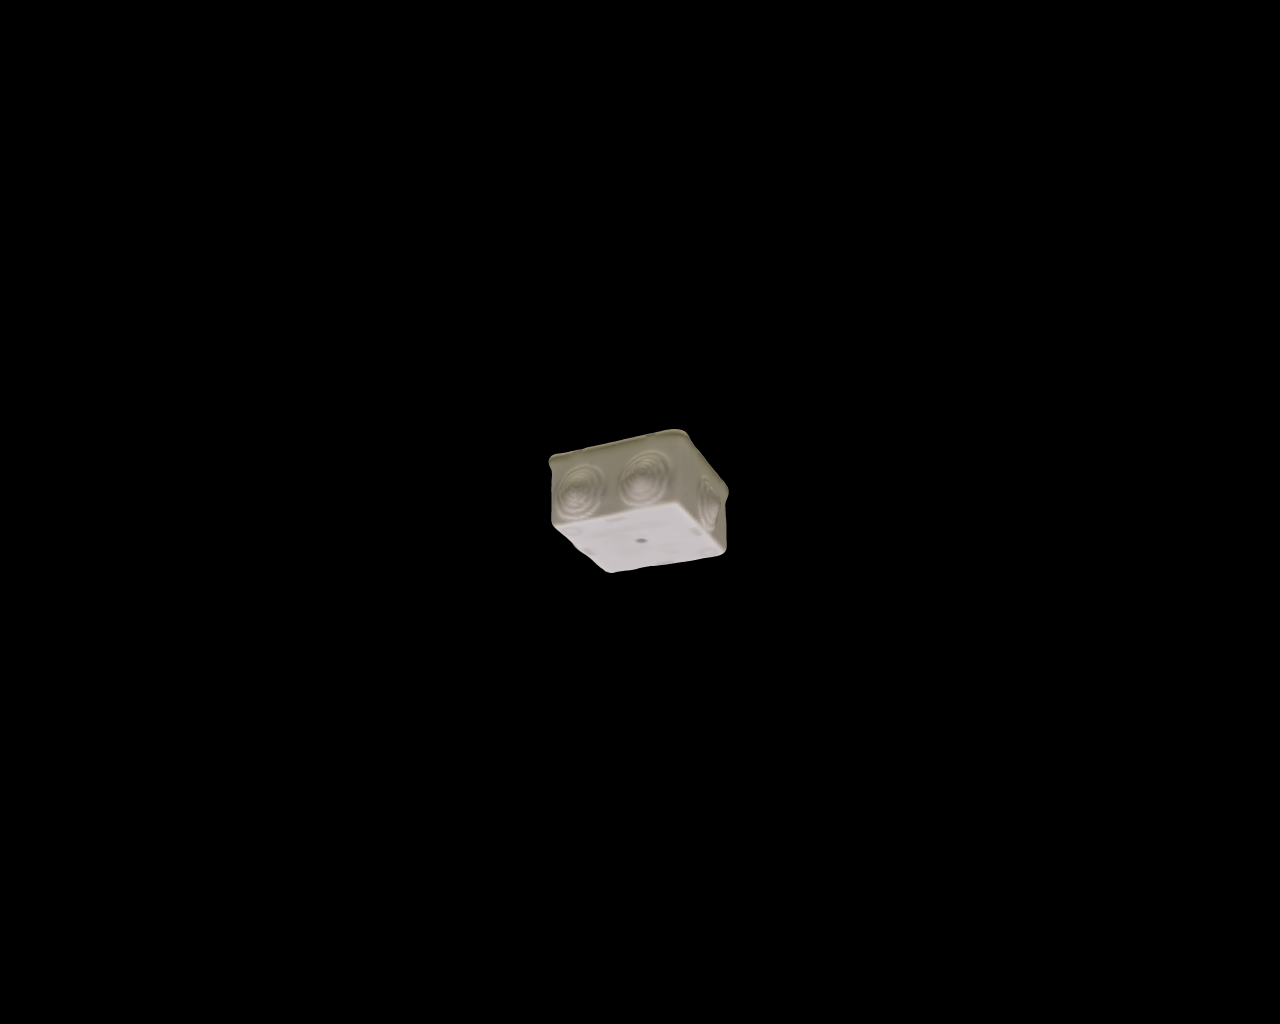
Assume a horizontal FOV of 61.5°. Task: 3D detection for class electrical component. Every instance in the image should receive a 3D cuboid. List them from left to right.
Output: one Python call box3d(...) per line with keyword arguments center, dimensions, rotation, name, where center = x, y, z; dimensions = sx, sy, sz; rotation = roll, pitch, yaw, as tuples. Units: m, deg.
box3d(center=(0.001, -0.003, 0.650), dimensions=(0.100, 0.048, 0.099), rotation=(-10, -28, 20), name="electrical component")
